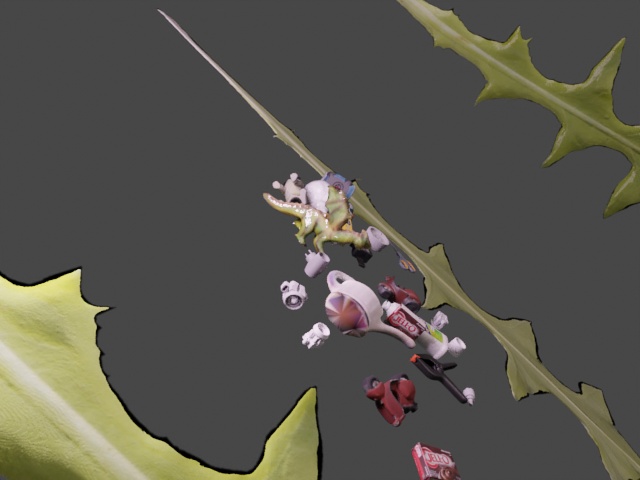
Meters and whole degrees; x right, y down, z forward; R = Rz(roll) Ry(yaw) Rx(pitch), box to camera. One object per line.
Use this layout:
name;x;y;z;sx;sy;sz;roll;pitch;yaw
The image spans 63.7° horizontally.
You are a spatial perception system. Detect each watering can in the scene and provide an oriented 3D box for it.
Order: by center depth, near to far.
watering can;0.143;0.229;1.562;0.350;0.102;0.226;44;24;10

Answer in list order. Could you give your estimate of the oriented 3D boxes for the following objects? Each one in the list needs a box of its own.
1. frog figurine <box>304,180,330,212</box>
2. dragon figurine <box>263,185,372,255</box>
frog figurine;-0.010;-0.160;2.029;0.137;0.120;0.163;7;33;6
dragon figurine;0.005;-0.089;1.772;0.411;0.239;0.124;43;27;2
